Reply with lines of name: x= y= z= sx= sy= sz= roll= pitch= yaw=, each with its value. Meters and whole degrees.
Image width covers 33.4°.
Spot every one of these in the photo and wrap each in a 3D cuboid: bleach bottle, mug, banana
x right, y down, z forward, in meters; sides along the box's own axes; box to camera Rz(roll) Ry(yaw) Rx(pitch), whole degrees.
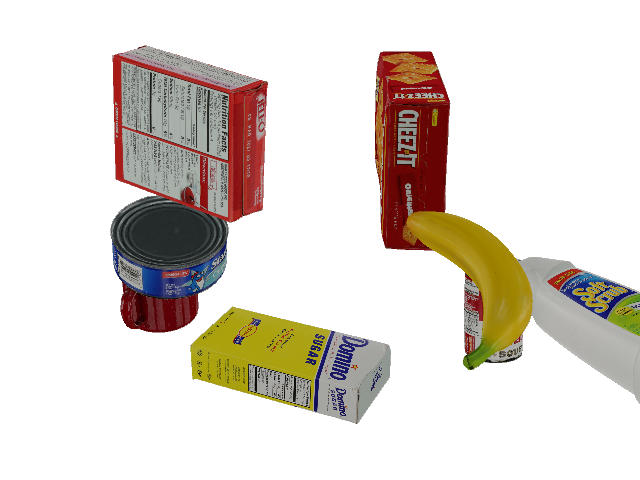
bleach bottle: x=0.257 y=0.072 z=1.036 sx=0.102 sy=0.068 sz=0.251 roll=-17 pitch=26 yaw=-27
mug: x=-0.182 y=0.054 z=1.173 sx=0.093 sy=0.081 sz=0.117 roll=11 pitch=33 yaw=18
banana: x=0.121 y=0.024 z=0.830 sx=0.069 sy=0.037 sz=0.198 roll=-7 pitch=32 yaw=-6

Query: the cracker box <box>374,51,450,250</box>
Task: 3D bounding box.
cracker box: x=0.098 y=-0.106 z=1.183 sx=0.072 sy=0.164 sz=0.213 roll=0 pitch=24 yaw=2

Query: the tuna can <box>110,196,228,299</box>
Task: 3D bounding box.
tuna can: x=-0.111 y=0.004 z=0.789 sx=0.086 sy=0.034 sz=0.086 roll=3 pitch=39 yaw=-3

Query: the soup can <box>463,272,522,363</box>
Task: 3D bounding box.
soup can: x=0.199 y=0.082 z=1.230 sx=0.068 sy=0.102 sz=0.068 roll=-2 pitch=15 yaw=0

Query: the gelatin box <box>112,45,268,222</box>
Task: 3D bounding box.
gelatin box: x=-0.070 y=-0.058 z=0.570 sx=0.089 sy=0.073 sz=0.030 roll=20 pitch=31 yaw=30

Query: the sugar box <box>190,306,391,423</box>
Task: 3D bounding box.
sugar box: x=-0.028 y=0.117 z=1.037 sx=0.176 sy=0.048 sz=0.093 roll=9 pitch=26 yaw=21
